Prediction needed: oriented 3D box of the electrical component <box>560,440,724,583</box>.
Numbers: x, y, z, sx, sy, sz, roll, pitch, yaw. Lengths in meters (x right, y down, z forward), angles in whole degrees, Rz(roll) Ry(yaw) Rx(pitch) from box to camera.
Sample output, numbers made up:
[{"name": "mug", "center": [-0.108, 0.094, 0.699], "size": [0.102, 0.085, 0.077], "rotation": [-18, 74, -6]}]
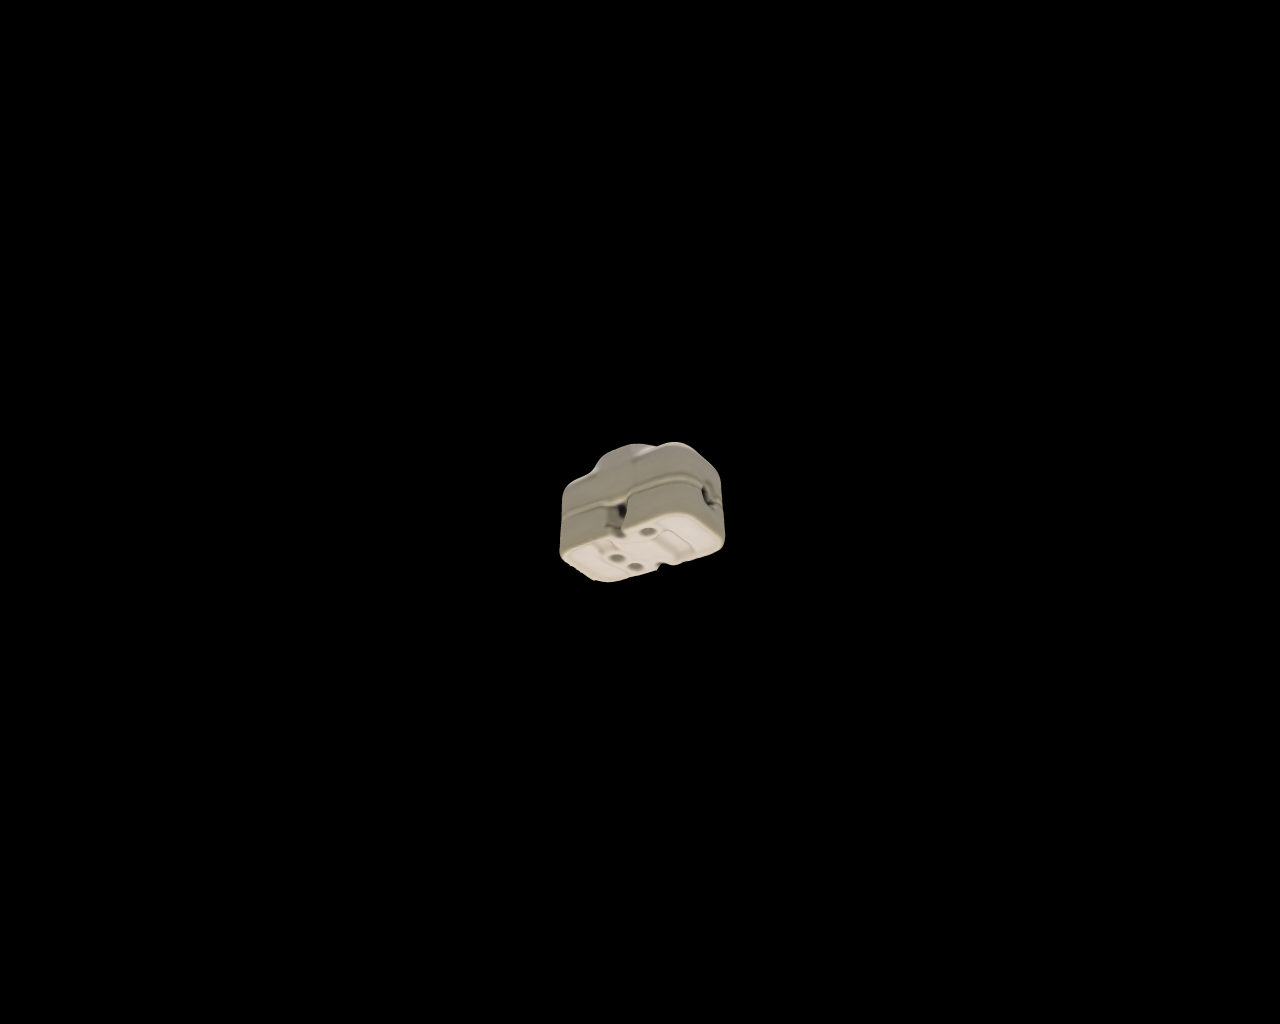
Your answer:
[{"name": "electrical component", "center": [0.001, -0.003, 0.650], "size": [0.095, 0.059, 0.053], "rotation": [-19, -36, 29]}]
